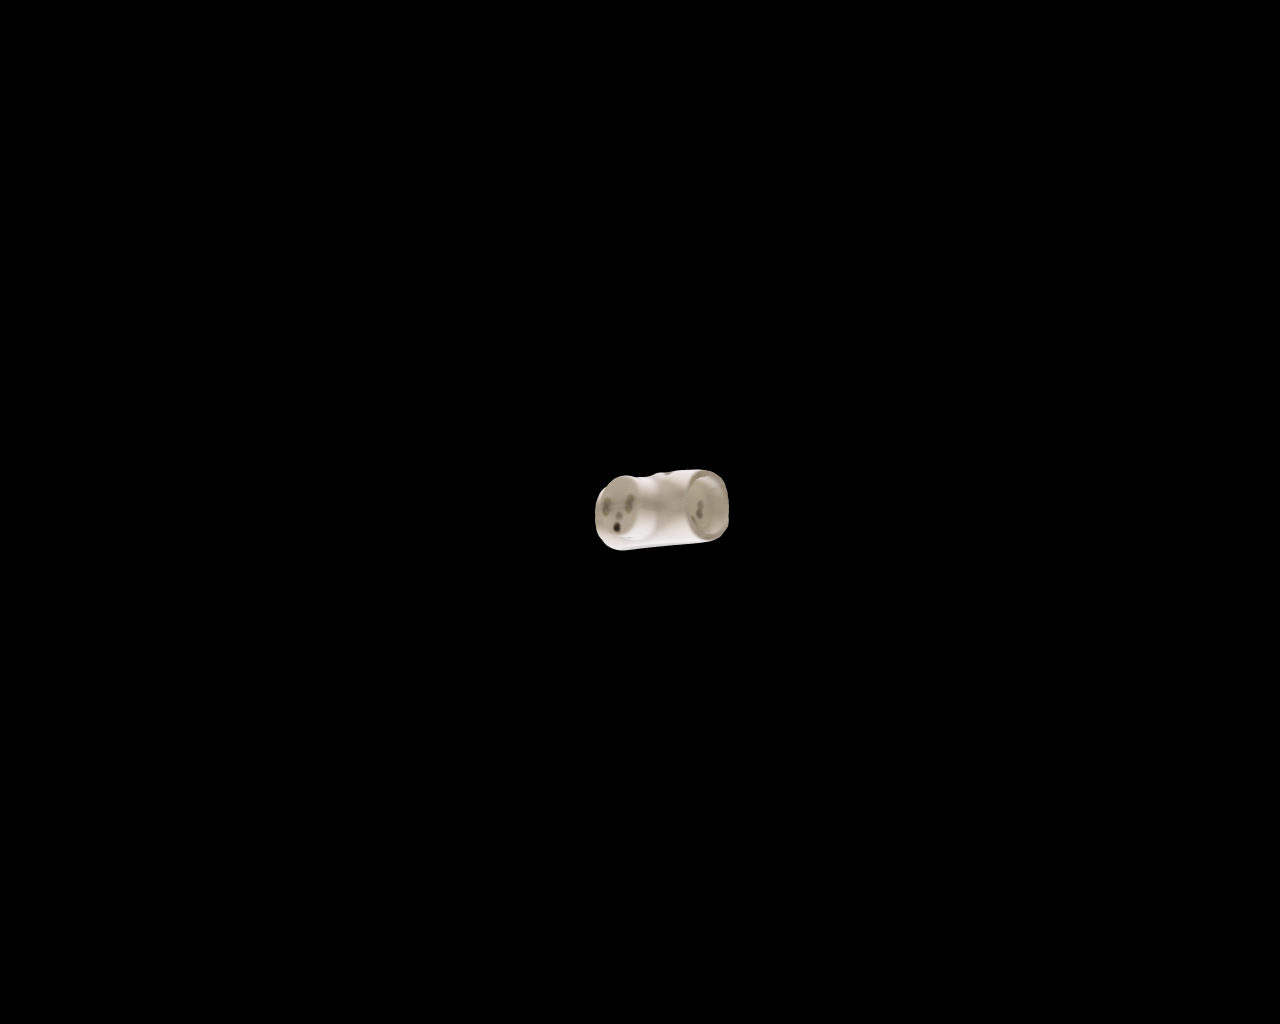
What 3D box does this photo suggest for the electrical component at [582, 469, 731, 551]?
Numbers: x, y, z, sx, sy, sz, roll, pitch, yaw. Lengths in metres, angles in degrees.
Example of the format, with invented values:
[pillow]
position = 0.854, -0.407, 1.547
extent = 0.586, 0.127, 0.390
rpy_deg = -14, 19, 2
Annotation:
[electrical component]
position = 0.001, -0.003, 0.650
extent = 0.077, 0.044, 0.079
rpy_deg = -8, -11, 43
